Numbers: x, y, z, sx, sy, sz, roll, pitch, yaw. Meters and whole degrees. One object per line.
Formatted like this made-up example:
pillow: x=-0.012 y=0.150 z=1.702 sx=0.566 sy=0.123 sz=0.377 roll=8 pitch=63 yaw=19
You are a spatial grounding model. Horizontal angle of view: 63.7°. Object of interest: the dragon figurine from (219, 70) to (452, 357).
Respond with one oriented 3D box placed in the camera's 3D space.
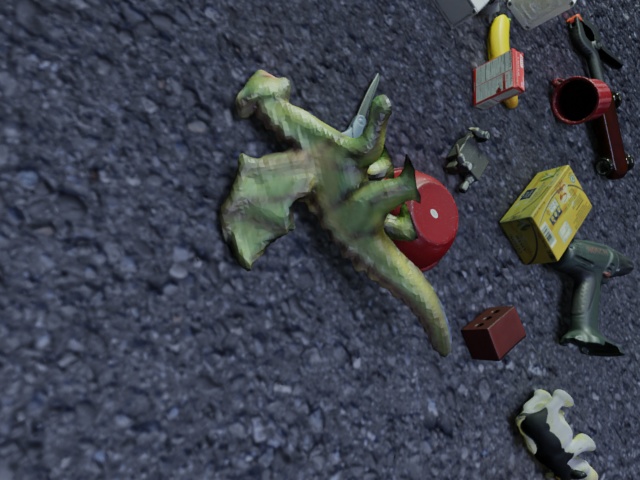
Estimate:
dragon figurine: x=0.002 y=-0.032 z=0.627 sx=0.243 sy=0.121 sz=0.413 roll=-14 pitch=81 yaw=-9
